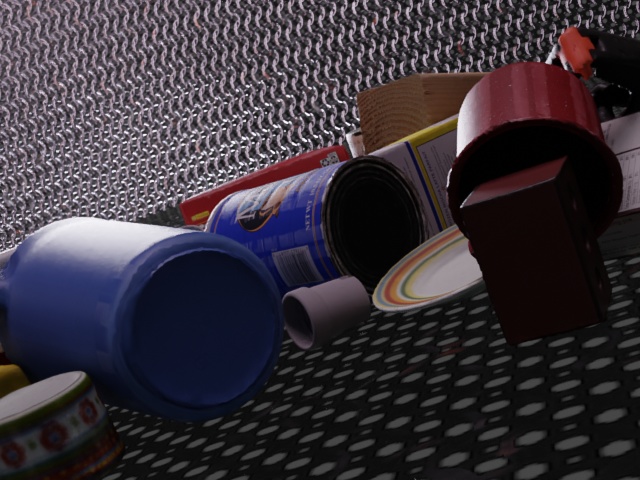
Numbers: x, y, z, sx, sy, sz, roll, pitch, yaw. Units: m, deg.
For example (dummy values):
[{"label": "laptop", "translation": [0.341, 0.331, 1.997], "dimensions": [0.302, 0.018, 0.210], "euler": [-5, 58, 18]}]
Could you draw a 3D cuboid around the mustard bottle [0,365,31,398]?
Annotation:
[{"label": "mustard bottle", "translation": [-0.289, 0.134, 0.787], "dimensions": [0.192, 0.058, 0.096], "euler": [-13, 21, 49]}]

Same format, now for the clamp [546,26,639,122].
[{"label": "clamp", "translation": [0.181, -0.075, 0.713], "dimensions": [0.165, 0.036, 0.209], "euler": [-31, -28, 20]}]

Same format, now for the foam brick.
[{"label": "foam brick", "translation": [0.110, 0.006, 0.539], "dimensions": [0.051, 0.078, 0.053], "euler": [-17, 10, 23]}]

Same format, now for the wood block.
[{"label": "wood block", "translation": [0.144, -0.107, 1.016], "dimensions": [0.205, 0.091, 0.090], "euler": [-8, -1, -39]}]

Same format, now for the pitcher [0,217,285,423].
[{"label": "pitcher", "translation": [-0.112, 0.050, 0.701], "dimensions": [0.149, 0.145, 0.243], "euler": [-38, 17, -24]}]

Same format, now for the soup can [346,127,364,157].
[{"label": "soup can", "translation": [0.075, -0.073, 1.098], "dimensions": [0.068, 0.102, 0.068], "euler": [-21, 8, 3]}]

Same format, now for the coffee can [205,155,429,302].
[{"label": "coffee can", "translation": [-0.005, 0.001, 0.788], "dimensions": [0.102, 0.103, 0.141], "euler": [-28, 10, -41]}]

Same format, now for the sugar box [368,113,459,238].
[{"label": "sugar box", "translation": [0.092, -0.044, 0.881], "dimensions": [0.175, 0.093, 0.048], "euler": [-25, 8, -31]}]

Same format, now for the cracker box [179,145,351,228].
[{"label": "cracker box", "translation": [-0.046, -0.024, 1.065], "dimensions": [0.164, 0.072, 0.214], "euler": [-21, -3, -4]}]

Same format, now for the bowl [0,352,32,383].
[{"label": "bowl", "translation": [-0.231, 0.101, 0.888], "dimensions": [0.162, 0.055, 0.162], "euler": [-21, 7, 2]}]

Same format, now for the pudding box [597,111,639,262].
[{"label": "pudding box", "translation": [0.193, -0.036, 0.623], "dimensions": [0.114, 0.039, 0.090], "euler": [-17, 39, 39]}]

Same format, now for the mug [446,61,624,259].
[{"label": "mug", "translation": [0.115, -0.039, 0.607], "dimensions": [0.093, 0.117, 0.081], "euler": [18, 36, -5]}]

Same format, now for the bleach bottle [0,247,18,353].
[{"label": "bleach bottle", "translation": [-0.284, 0.057, 0.893], "dimensions": [0.102, 0.068, 0.251], "euler": [-27, 6, -30]}]
